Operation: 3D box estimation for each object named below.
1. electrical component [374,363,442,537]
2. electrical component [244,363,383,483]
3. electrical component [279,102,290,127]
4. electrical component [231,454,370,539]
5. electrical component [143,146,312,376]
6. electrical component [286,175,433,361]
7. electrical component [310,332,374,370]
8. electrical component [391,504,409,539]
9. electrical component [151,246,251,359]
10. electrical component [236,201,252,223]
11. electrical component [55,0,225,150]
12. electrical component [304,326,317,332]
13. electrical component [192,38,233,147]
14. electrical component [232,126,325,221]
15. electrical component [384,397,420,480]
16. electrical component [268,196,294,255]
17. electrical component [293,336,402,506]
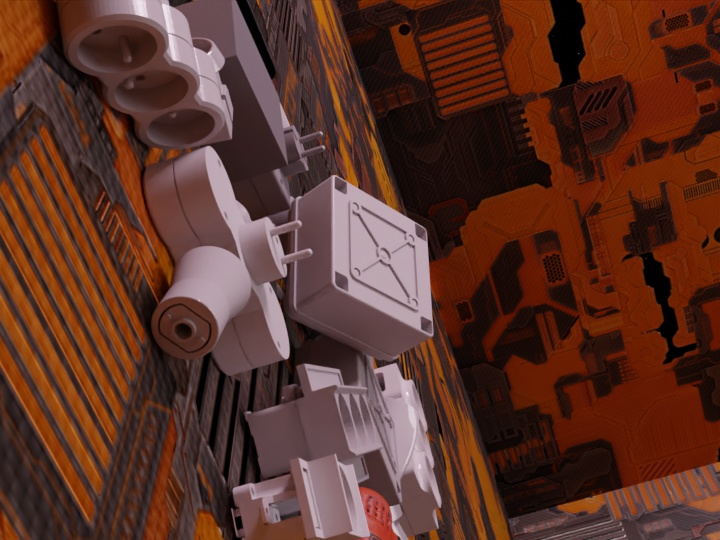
[{"bbox_3d":[0.035,0.175,1.053,0.150,0.062,0.089,-98,169,-53],"label":"electrical component"},{"bbox_3d":[-0.028,0.105,0.700,0.121,0.063,0.078,38,36,-79],"label":"electrical component"},{"bbox_3d":[-0.083,-0.123,0.910,0.081,0.043,0.043,67,9,-45],"label":"electrical component"},{"bbox_3d":[-0.033,0.132,0.590,0.081,0.064,0.042,55,20,-68],"label":"electrical component"},{"bbox_3d":[-0.066,-0.008,0.629,0.052,0.074,0.138,-93,164,-65],"label":"electrical component"},{"bbox_3d":[0.000,0.000,0.832,0.109,0.056,0.108,28,46,-35],"label":"electrical component"},{"bbox_3d":[-0.010,0.096,0.949,0.065,0.047,0.076,-97,169,-56],"label":"electrical component"},{"bbox_3d":[0.015,0.211,0.878,0.045,0.045,0.055,-21,93,-83],"label":"electrical component"},{"bbox_3d":[-0.084,0.019,0.559,0.065,0.044,0.044,-76,148,-69],"label":"electrical component"},{"bbox_3d":[-0.083,-0.020,0.694,0.061,0.035,0.035,66,9,-62],"label":"electrical component"},{"bbox_3d":[-0.119,-0.128,0.584,0.138,0.052,0.073,57,17,-67],"label":"electrical component"},{"bbox_3d":[-0.019,0.016,0.938,0.061,0.096,0.061,-38,113,-51],"label":"electrical component"},{"bbox_3d":[-0.107,-0.115,0.690,0.066,0.048,0.055,-97,176,-54],"label":"electrical component"},{"bbox_3d":[-0.064,-0.090,0.843,0.083,0.076,0.047,-100,170,-47],"label":"electrical component"},{"bbox_3d":[0.014,0.162,0.949,0.079,0.043,0.077,-50,-165,57],"label":"electrical component"},{"bbox_3d":[-0.051,-0.040,0.883,0.048,0.062,0.048,-17,90,-83],"label":"electrical component"},{"bbox_3d":[-0.010,0.120,0.850,0.108,0.056,0.108,-93,165,-63],"label":"electrical component"}]
